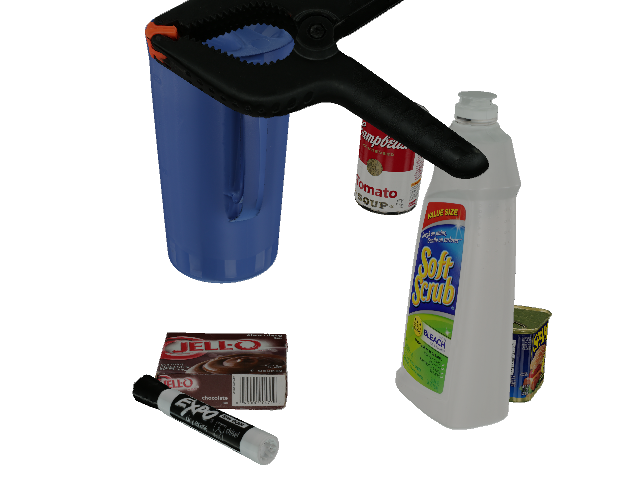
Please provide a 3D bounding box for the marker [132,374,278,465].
[{"bbox_3d":[-0.075,0.110,0.665,0.121,0.020,0.020,17,11,39],"label":"marker"}]

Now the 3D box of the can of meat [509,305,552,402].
[{"bbox_3d":[0.218,0.125,1.182,0.058,0.084,0.102,7,12,23],"label":"can of meat"}]

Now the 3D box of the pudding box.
[{"bbox_3d":[-0.085,0.113,0.940,0.113,0.039,0.090,3,18,-3],"label":"pudding box"}]

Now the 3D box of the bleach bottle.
[{"bbox_3d":[0.107,0.011,0.813,0.068,0.251,0.103,-7,20,-23],"label":"bleach bottle"}]

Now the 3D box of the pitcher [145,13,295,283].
[{"bbox_3d":[-0.088,-0.081,0.980,0.145,0.243,0.149,14,32,19],"label":"pitcher"}]

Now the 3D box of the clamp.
[{"bbox_3d":[0.003,-0.108,0.635,0.210,0.164,0.036,-5,-20,-4],"label":"clamp"}]

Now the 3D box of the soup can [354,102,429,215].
[{"bbox_3d":[0.072,-0.086,1.092,0.068,0.102,0.068,4,30,-2],"label":"soup can"}]
